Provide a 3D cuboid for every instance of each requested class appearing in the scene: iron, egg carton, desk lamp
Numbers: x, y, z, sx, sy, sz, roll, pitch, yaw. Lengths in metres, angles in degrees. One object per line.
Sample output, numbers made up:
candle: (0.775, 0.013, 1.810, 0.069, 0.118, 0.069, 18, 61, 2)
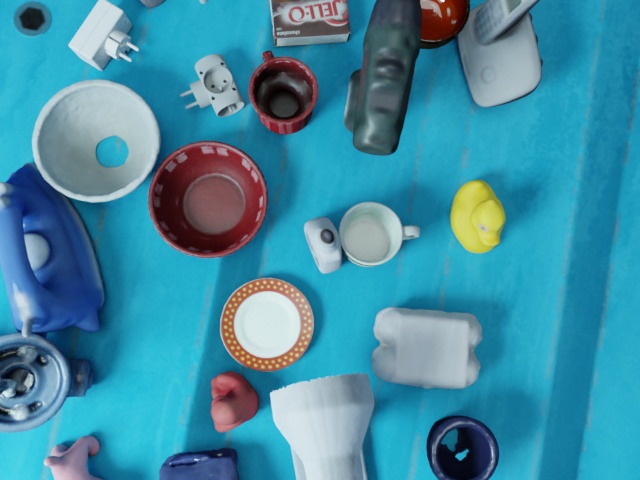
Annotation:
iron: (-0.375, 0.009, 0.740, 0.118, 0.141, 0.258, -17, 86, -3)
egg carton: (0.146, 0.149, 0.787, 0.150, 0.069, 0.107, 4, 85, -2)
desk lamp: (0.013, 0.255, 0.700, 0.118, 0.213, 0.203, -10, 86, -3)

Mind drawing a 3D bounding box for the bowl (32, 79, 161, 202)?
bowl: (-0.296, -0.129, 0.788, 0.167, 0.074, 0.167, 0, 85, -2)

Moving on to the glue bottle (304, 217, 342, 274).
glue bottle: (0.007, 0.003, 0.741, 0.037, 0.173, 0.078, -20, 86, -3)

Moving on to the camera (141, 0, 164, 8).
camera: (-0.249, -0.433, 0.802, 0.137, 0.100, 0.143, -43, 88, -5)

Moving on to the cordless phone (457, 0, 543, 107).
cordless phone: (0.258, -0.272, 0.768, 0.094, 0.185, 0.148, -15, 86, -3)

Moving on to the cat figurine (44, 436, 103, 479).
cat figurine: (-0.316, 0.327, 0.728, 0.067, 0.117, 0.128, -22, 86, -4)

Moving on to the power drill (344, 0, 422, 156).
power drill: (0.080, -0.215, 0.744, 0.075, 0.208, 0.230, 8, 85, -1)

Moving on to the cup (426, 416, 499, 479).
cup: (0.181, 0.287, 0.764, 0.091, 0.095, 0.118, 1, 85, -2)

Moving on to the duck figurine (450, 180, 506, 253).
duck figurine: (0.228, -0.035, 0.797, 0.077, 0.086, 0.104, -5, 86, -3)

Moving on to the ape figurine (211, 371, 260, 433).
ape figurine: (-0.120, 0.219, 0.758, 0.076, 0.092, 0.078, 24, 85, 0)

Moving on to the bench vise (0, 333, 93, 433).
bench vise: (-0.407, 0.182, 0.685, 0.207, 0.219, 0.121, -12, 86, -3)

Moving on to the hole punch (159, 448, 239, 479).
hole punch: (-0.158, 0.332, 0.748, 0.108, 0.091, 0.101, -7, 86, -3)
